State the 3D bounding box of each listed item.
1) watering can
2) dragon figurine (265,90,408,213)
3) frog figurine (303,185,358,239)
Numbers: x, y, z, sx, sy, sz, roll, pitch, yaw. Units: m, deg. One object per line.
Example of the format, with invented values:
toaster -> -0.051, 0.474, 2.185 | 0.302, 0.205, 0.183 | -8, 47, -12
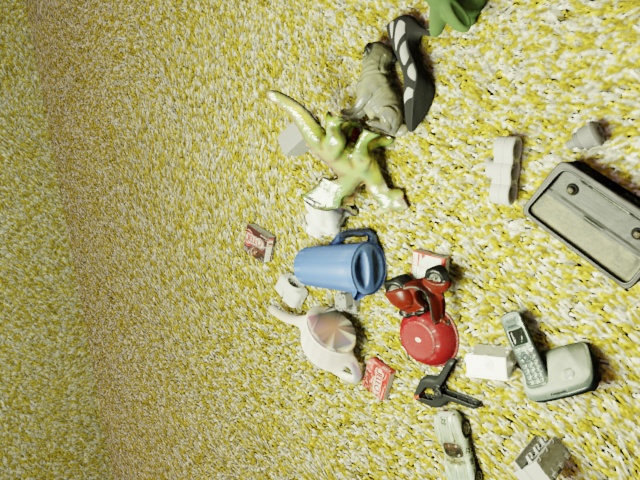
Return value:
watering can -> -0.015, 0.256, 1.420 | 0.351, 0.105, 0.219 | 39, 146, 19
dragon figurine -> 0.030, -0.178, 1.229 | 0.410, 0.124, 0.239 | 21, 108, -2
frog figurine -> 0.004, -0.069, 1.368 | 0.157, 0.124, 0.137 | -40, 90, 28
